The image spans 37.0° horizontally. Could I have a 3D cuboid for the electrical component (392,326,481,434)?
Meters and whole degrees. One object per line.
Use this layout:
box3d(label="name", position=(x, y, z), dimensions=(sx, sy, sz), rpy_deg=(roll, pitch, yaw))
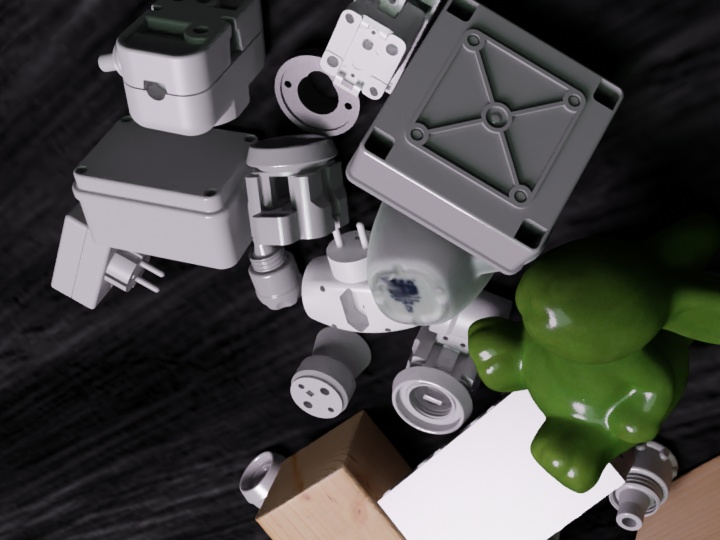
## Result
box3d(label="electrical component", position=(0.056, 0.076, 0.750), dimensions=(0.058, 0.057, 0.078), rpy_deg=(22, 135, 8))

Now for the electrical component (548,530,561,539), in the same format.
box3d(label="electrical component", position=(0.119, 0.191, 0.821), dimensions=(0.059, 0.053, 0.095), rpy_deg=(6, 130, 22))

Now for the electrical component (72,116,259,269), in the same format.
box3d(label="electrical component", position=(-0.123, -0.054, 0.713), dimensions=(0.113, 0.078, 0.057), rpy_deg=(11, 135, 18))

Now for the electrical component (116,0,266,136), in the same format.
box3d(label="electrical component", position=(-0.095, -0.122, 0.626), dimensions=(0.054, 0.095, 0.059), rpy_deg=(13, 133, 16))

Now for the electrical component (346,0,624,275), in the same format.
box3d(label="electrical component", position=(0.066, -0.072, 0.574), dimensions=(0.109, 0.108, 0.056), rpy_deg=(31, 166, 0))

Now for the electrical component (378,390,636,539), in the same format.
box3d(label="electrical component", position=(0.102, 0.143, 0.740), dimensions=(0.150, 0.062, 0.089), rpy_deg=(-43, 80, 22))

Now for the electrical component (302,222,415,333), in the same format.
box3d(label="electrical component", position=(0.000, 0.000, 0.722), dimensions=(0.077, 0.043, 0.079), rpy_deg=(3, 129, 25))

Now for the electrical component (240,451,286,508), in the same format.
box3d(label="electrical component", position=(-0.069, 0.187, 0.919), dimensions=(0.055, 0.048, 0.066), rpy_deg=(42, 134, -23))

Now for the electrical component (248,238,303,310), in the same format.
box3d(label="electrical component", position=(-0.063, -0.004, 0.756), dimensions=(0.035, 0.035, 0.061), rpy_deg=(-1, 125, 27))

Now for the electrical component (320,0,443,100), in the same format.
box3d(label="electrical component", position=(0.011, -0.131, 0.589), dimensions=(0.042, 0.063, 0.081), rpy_deg=(31, 135, 1))

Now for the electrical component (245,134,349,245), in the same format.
box3d(label="electrical component", position=(-0.040, -0.053, 0.678), dimensions=(0.058, 0.078, 0.057), rpy_deg=(2, 107, 26))

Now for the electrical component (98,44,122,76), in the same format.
box3d(label="electrical component", position=(-0.140, -0.135, 0.681), dimensions=(0.061, 0.035, 0.035), rpy_deg=(-2, 127, 31))

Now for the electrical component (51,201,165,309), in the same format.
box3d(label="electrical component", position=(-0.181, -0.009, 0.803), dimensions=(0.076, 0.047, 0.083), rpy_deg=(29, 135, 1))

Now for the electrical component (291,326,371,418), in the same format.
box3d(label="electrical component", position=(-0.022, 0.075, 0.790), dimensions=(0.045, 0.055, 0.045), rpy_deg=(14, 133, 16))

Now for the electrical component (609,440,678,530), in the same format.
box3d(label="electrical component", position=(0.191, 0.150, 0.742), dimensions=(0.048, 0.062, 0.048), rpy_deg=(14, 133, 16))

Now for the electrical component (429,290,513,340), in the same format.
box3d(label="electrical component", position=(0.074, 0.029, 0.713), dimensions=(0.046, 0.040, 0.040), rpy_deg=(20, 134, 3))
